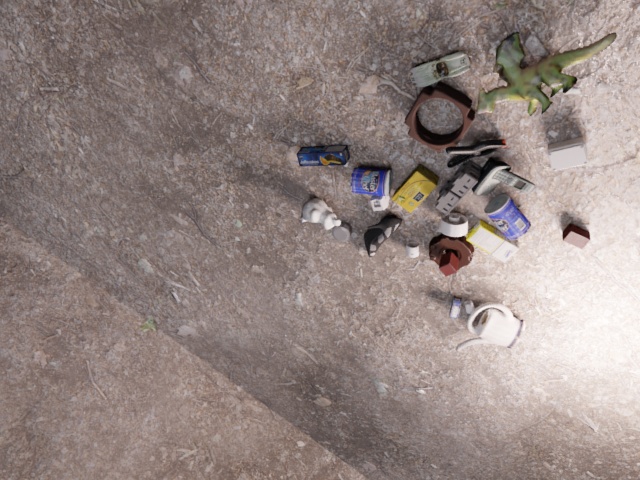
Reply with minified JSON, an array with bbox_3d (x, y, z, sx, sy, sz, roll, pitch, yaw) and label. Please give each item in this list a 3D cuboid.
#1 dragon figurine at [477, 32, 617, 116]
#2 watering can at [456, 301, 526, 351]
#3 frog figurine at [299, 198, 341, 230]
[{"bbox_3d":[0.645,-0.526,1.566,0.243,0.124,0.403,42,122,2],"label":"dragon figurine"},{"bbox_3d":[0.731,0.396,2.203,0.225,0.106,0.339,22,130,7],"label":"watering can"},{"bbox_3d":[0.006,-0.107,2.134,0.160,0.138,0.122,14,103,39],"label":"frog figurine"}]
